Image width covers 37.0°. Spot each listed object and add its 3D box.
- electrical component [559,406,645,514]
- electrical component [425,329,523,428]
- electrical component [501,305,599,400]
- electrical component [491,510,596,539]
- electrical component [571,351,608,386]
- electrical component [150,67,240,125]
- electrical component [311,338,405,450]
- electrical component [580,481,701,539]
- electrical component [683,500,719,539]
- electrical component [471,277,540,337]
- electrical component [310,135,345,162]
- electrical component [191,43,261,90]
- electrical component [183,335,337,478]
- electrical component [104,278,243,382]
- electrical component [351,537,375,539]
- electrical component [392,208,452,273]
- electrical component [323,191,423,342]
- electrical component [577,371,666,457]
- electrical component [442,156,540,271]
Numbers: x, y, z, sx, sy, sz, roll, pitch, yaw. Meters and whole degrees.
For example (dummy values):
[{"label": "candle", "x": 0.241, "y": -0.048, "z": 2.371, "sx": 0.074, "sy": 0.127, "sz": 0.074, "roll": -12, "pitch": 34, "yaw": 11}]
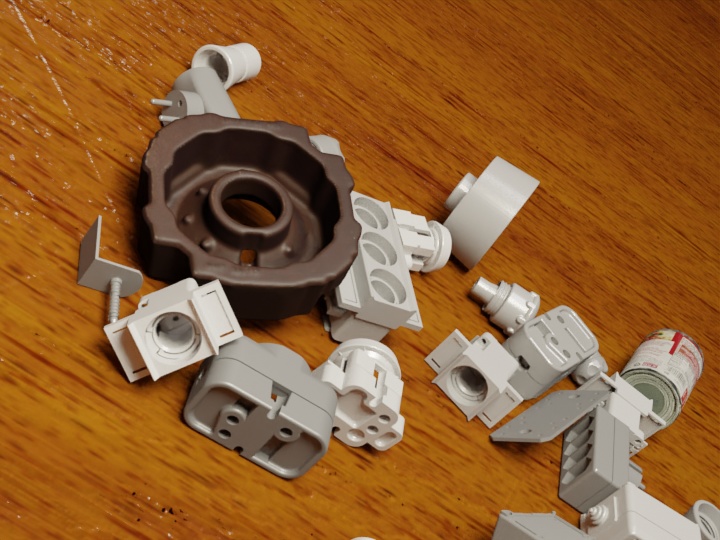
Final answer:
[{"label": "electrical component", "x": 0.218, "y": 0.176, "z": 0.932, "sx": 0.076, "sy": 0.047, "sz": 0.083, "roll": 35, "pitch": 35, "yaw": -10}, {"label": "electrical component", "x": 0.101, "y": 0.088, "z": 0.916, "sx": 0.081, "sy": 0.042, "sz": 0.064, "roll": 47, "pitch": 31, "yaw": 5}, {"label": "electrical component", "x": 0.165, "y": 0.077, "z": 0.975, "sx": 0.095, "sy": 0.059, "sz": 0.053, "roll": -18, "pitch": 66, "yaw": -52}, {"label": "electrical component", "x": 0.142, "y": 0.220, "z": 0.769, "sx": 0.062, "sy": 0.061, "sz": 0.096, "roll": 11, "pitch": 9, "yaw": -37}, {"label": "electrical component", "x": 0.211, "y": 0.080, "z": 1.040, "sx": 0.035, "sy": 0.035, "sz": 0.061, "roll": 1, "pitch": 49, "yaw": -44}, {"label": "electrical component", "x": -0.141, "y": -0.132, "z": 0.911, "sx": 0.079, "sy": 0.043, "sz": 0.077, "roll": -1, "pitch": 53, "yaw": -45}, {"label": "electrical component", "x": 0.000, "y": 0.088, "z": 0.800, "sx": 0.078, "sy": 0.058, "sz": 0.057, "roll": 38, "pitch": 35, "yaw": -20}, {"label": "electrical component", "x": 0.223, "y": 0.224, "z": 0.872, "sx": 0.096, "sy": 0.061, "sz": 0.061, "roll": 32, "pitch": 36, "yaw": -15}, {"label": "electrical component", "x": 0.287, "y": 0.232, "z": 0.933, "sx": 0.045, "sy": 0.055, "sz": 0.045, "roll": 26, "pitch": 38, "yaw": -22}, {"label": "electrical component", "x": 0.134, "y": 0.030, "z": 1.010, "sx": 0.062, "sy": 0.048, "sz": 0.048, "roll": 33, "pitch": 35, "yaw": -1}, {"label": "electrical component", "x": -0.048, "y": -0.099, "z": 0.968, "sx": 0.062, "sy": 0.043, "sz": 0.043, "roll": -13, "pitch": 62, "yaw": -49}, {"label": "electrical component", "x": -0.121, "y": -0.190, "z": 0.997, "sx": 0.044, "sy": 0.044, "sz": 0.065, "roll": 46, "pitch": 30, "yaw": 5}, {"label": "electrical component", "x": -0.066, "y": 0.090, "z": 0.736, "sx": 0.095, "sy": 0.053, "sz": 0.059, "roll": 32, "pitch": 36, "yaw": -15}, {"label": "electrical component", "x": -0.124, "y": 0.037, "z": 0.720, "sx": 0.064, "sy": 0.081, "sz": 0.042, "roll": -116, "pitch": -176, "yaw": -73}, {"label": "electrical component", "x": 0.006, "y": 0.220, "z": 0.675, "sx": 0.079, "sy": 0.044, "sz": 0.077, "roll": 43, "pitch": 34, "yaw": 1}, {"label": "electrical component", "x": 0.049, "y": -0.024, "z": 0.983, "sx": 0.055, "sy": 0.048, "sz": 0.066, "roll": 10, "pitch": 46, "yaw": -28}, {"label": "electrical component", "x": 0.000, "y": 0.000, "z": 0.891, "sx": 0.079, "sy": 0.063, "sz": 0.121, "roll": 19, "pitch": 41, "yaw": -31}, {"label": "electrical component", "x": 0.239, "y": 0.138, "z": 0.999, "sx": 0.081, "sy": 0.042, "sz": 0.063, "roll": 37, "pitch": 36, "yaw": -7}, {"label": "electrical component", "x": 0.116, "y": -0.060, "z": 1.037, "sx": 0.060, "sy": 0.108, "sz": 0.108, "roll": 38, "pitch": 34, "yaw": 4}]
